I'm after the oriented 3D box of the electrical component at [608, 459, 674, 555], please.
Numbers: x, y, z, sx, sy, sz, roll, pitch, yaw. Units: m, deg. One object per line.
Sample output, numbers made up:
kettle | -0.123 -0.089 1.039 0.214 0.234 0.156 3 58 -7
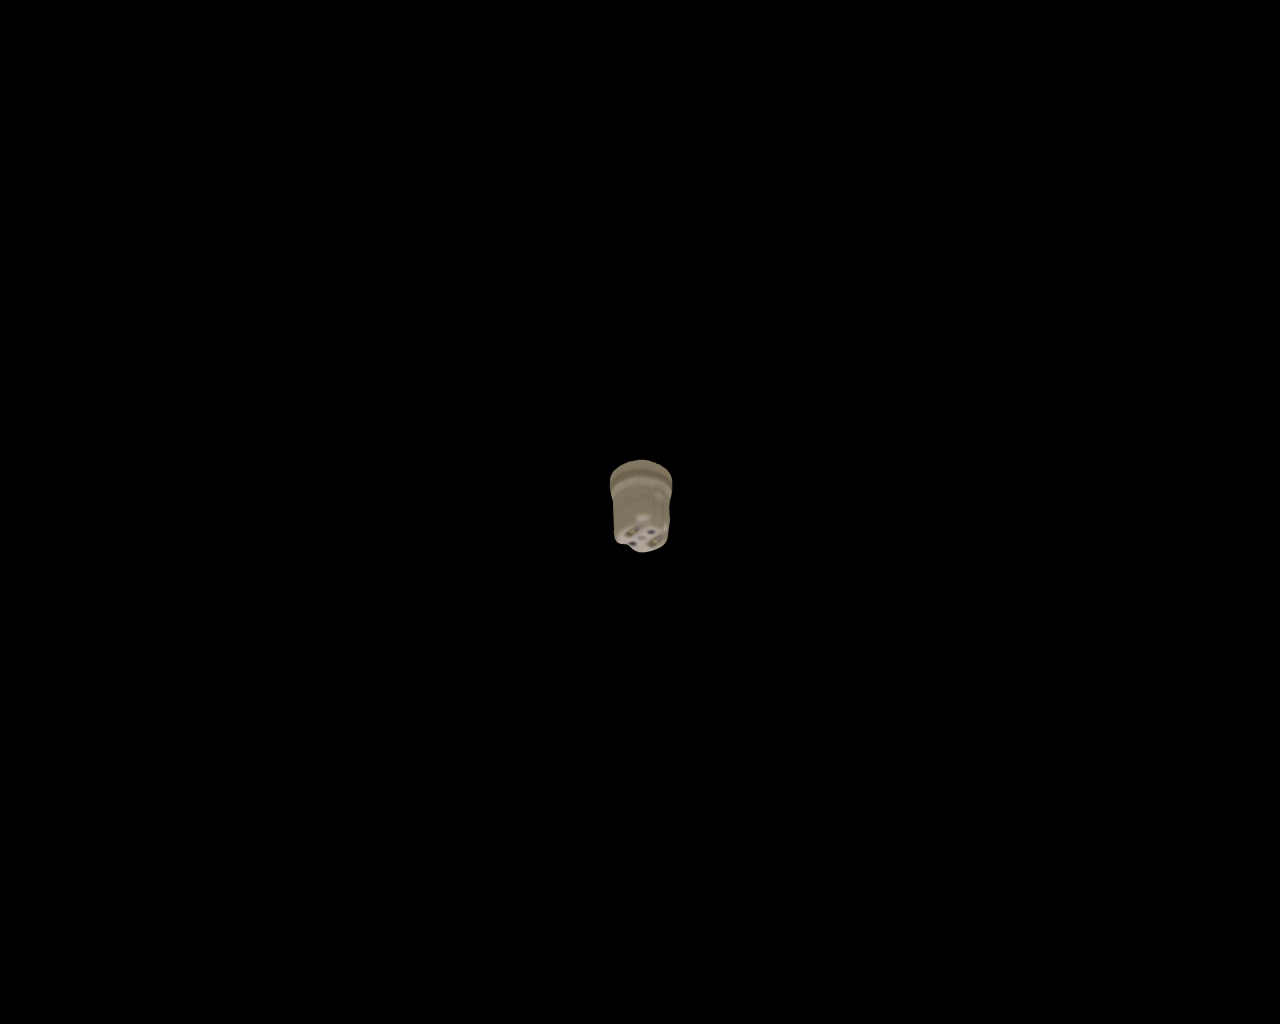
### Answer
electrical component | 0.001 -0.003 0.650 0.040 0.046 0.040 0 -33 0
